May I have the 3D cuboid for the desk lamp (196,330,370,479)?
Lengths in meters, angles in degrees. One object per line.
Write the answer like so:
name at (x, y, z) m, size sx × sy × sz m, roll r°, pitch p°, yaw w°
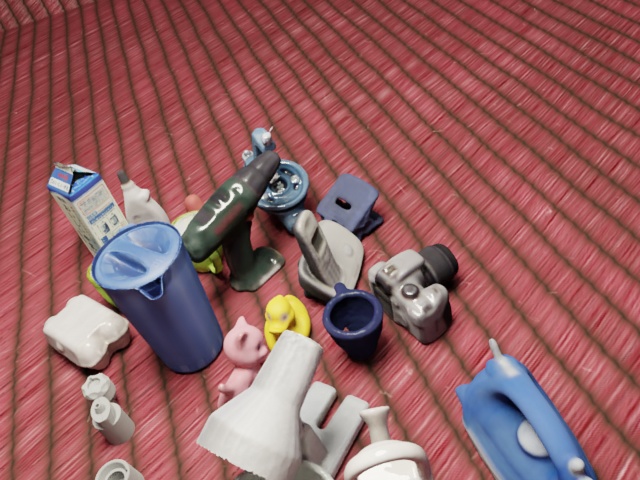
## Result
desk lamp at (-0.040, 0.226, 0.725) m, size 0.117 × 0.214 × 0.203 m, roll 16°, pitch 52°, yaw 28°

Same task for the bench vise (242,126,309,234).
bench vise at (-0.112, -0.132, 1.103) m, size 0.206 × 0.220 × 0.122 m, roll 25°, pitch 57°, yaw 34°

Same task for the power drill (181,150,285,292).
power drill at (-0.133, -0.019, 1.003) m, size 0.075 × 0.209 × 0.230 m, roll 26°, pitch 57°, yaw 35°

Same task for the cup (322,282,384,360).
cup at (0.051, 0.130, 0.884) m, size 0.092 × 0.095 × 0.117 m, roll -21°, pitch 44°, yaw -6°

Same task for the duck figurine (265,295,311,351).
duck figurine at (-0.059, 0.125, 0.926) m, size 0.077 × 0.086 × 0.104 m, roll -1°, pitch 45°, yaw 14°

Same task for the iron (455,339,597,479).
iron at (0.265, 0.241, 0.679) m, size 0.119 × 0.142 × 0.257 m, roll -23°, pitch 44°, yaw -8°

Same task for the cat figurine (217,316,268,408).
cat figurine at (-0.118, 0.184, 0.859) m, size 0.067 × 0.118 × 0.128 m, roll 7°, pitch 48°, yaw 22°

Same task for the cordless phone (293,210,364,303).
cordless phone at (0.009, 0.003, 0.958) m, size 0.094 × 0.185 × 0.147 m, roll 2°, pitch 46°, yaw 17°

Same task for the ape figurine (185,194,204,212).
ape figurine at (-0.243, -0.055, 1.154) m, size 0.078 × 0.092 × 0.076 m, roll -22°, pitch 44°, yaw -7°

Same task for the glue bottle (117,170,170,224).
glue bottle at (-0.361, -0.070, 1.143) m, size 0.078 × 0.173 × 0.037 m, roll -13°, pitch 44°, yaw 2°

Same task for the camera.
camera at (0.164, 0.065, 0.914) m, size 0.137 × 0.101 × 0.142 m, roll -32°, pitch 46°, yaw -17°

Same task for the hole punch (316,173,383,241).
hole punch at (0.054, -0.058, 1.077) m, size 0.101 × 0.091 × 0.108 m, roll -38°, pitch 48°, yaw -22°

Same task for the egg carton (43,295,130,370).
egg carton at (-0.406, 0.160, 0.997) m, size 0.149 × 0.069 × 0.107 m, roll 19°, pitch 53°, yaw 31°

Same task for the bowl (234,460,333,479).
bowl at (-0.045, 0.357, 0.694) m, size 0.167 × 0.075 × 0.167 m, roll -8°, pitch 44°, yaw 8°

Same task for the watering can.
watering can at (0.077, 0.277, 0.656) m, size 0.101 × 0.194 × 0.172 m, roll -28°, pitch 45°, yaw -13°
